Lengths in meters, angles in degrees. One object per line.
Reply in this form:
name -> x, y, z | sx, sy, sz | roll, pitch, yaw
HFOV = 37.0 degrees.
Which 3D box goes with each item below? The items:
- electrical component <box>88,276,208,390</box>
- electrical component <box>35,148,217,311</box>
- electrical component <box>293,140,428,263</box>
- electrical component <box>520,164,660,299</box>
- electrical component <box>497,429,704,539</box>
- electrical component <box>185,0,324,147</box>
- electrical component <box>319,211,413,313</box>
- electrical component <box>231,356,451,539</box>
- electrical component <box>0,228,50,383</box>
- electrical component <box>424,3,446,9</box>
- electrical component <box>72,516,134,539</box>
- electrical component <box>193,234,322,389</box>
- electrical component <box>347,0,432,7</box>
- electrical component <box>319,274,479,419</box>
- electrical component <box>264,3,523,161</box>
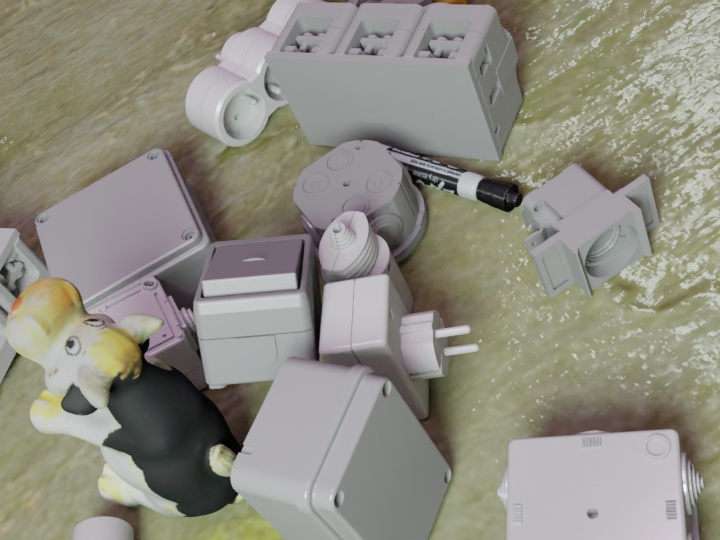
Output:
electrical component -> -0.141, 0.056, 0.683 | 0.096, 0.061, 0.061 | -28, 47, -8
electrical component -> -0.157, -0.014, 0.741 | 0.109, 0.056, 0.108 | -30, 49, -1
electrical component -> 0.000, -0.040, 0.698 | 0.080, 0.051, 0.080 | -12, 51, 15
electrical component -> 0.132, -0.026, 0.636 | 0.081, 0.042, 0.063 | -33, 47, -4
electrical component -> 0.116, 0.126, 0.520 | 0.100, 0.048, 0.099 | -7, 54, 20
electrical component -> -0.081, -0.160, 0.824 | 0.074, 0.052, 0.138 | 31, 71, 38
electrical component -> 0.000, 0.000, 0.647 | 0.043, 0.081, 0.043 | -12, 51, 15
electrical component -> -0.005, 0.104, 0.547 | 0.057, 0.113, 0.078 | 7, 58, 31
electrical component -> -0.288, 0.048, 0.747 | 0.089, 0.061, 0.150 | 3, 56, 25
electrical component -> 0.059, -0.162, 0.770 | 0.040, 0.046, 0.040 | -12, 51, 15
electrical component -> -0.145, 0.172, 0.604 | 0.044, 0.044, 0.065 | -19, 45, 9
electrical component -> -0.056, 0.015, 0.608 | 0.062, 0.061, 0.096 | -5, 25, 2
electrical component -> 0.019, -0.181, 0.798 | 0.055, 0.048, 0.066 | 17, 39, 35
electrical component -> 0.027, 0.043, 0.600 | 0.076, 0.083, 0.047 | -10, 51, 16
electrical component -> 0.026, -0.132, 0.731 | 0.150, 0.089, 0.061 | 9, 58, 28
